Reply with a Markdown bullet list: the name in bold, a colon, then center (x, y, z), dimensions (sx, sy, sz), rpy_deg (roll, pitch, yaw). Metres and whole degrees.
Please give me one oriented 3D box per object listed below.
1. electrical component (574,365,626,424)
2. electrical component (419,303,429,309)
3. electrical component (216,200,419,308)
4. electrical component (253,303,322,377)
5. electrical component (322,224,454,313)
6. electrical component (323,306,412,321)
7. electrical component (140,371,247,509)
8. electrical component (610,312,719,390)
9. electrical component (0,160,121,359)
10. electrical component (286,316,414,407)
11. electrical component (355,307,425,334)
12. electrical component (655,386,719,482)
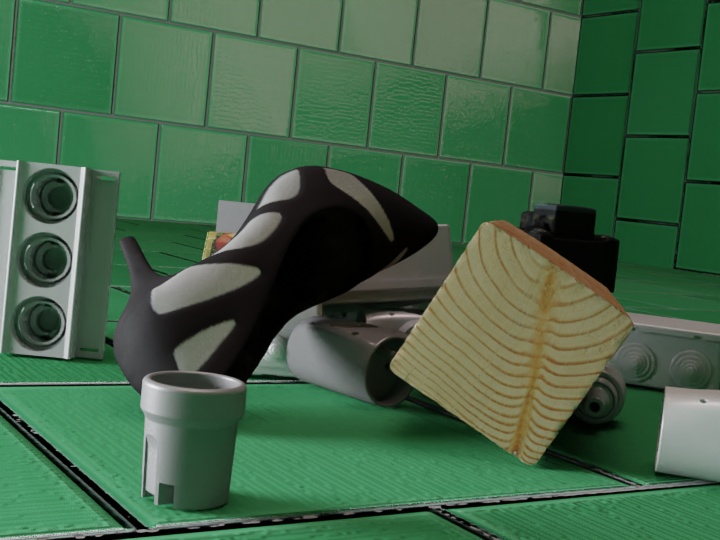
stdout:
- **electrical component**: center (0.142, 0.076, 0.647), dimensions (0.035, 0.035, 0.061), rpy_deg (7, 7, 14)
- **electrical component**: center (0.072, 0.035, 1.082), dimensions (0.099, 0.064, 0.099), rpy_deg (0, 17, 0)
- **electrical component**: center (-0.040, -0.003, 0.984), dimensions (0.186, 0.105, 0.060), rpy_deg (5, 4, -6)
- **electrical component**: center (-0.062, 0.036, 0.718), dimensions (0.062, 0.061, 0.096), rpy_deg (5, 4, -13)
- **electrical component**: center (0.000, 0.000, 0.811), dimensions (0.109, 0.056, 0.109), rpy_deg (-2, -6, -26)
- **electrical component**: center (-0.008, 0.035, 0.922), dimensions (0.079, 0.044, 0.077), rpy_deg (10, 6, 32)
- **electrical component**: center (-0.066, 0.065, 0.417), dimensions (0.040, 0.046, 0.040), rpy_deg (6, 4, 0)
- **electrical component**: center (0.240, 0.065, 0.840), dimensions (0.100, 0.048, 0.100), rpy_deg (7, 4, 19)
- **electrical component**: center (-0.201, -0.007, 0.707), dimensions (0.079, 0.121, 0.063), rpy_deg (6, 1, -3)
- **electrical component**: center (0.008, 0.056, 0.672), dimensions (0.079, 0.043, 0.077), rpy_deg (3, 5, -41)
- **electrical component**: center (0.040, 0.053, 0.762), dimensions (0.077, 0.043, 0.079), rpy_deg (5, 4, -12)
- **electrical component**: center (0.192, 0.083, 0.548), dimensions (0.077, 0.043, 0.079), rpy_deg (7, 5, 15)
